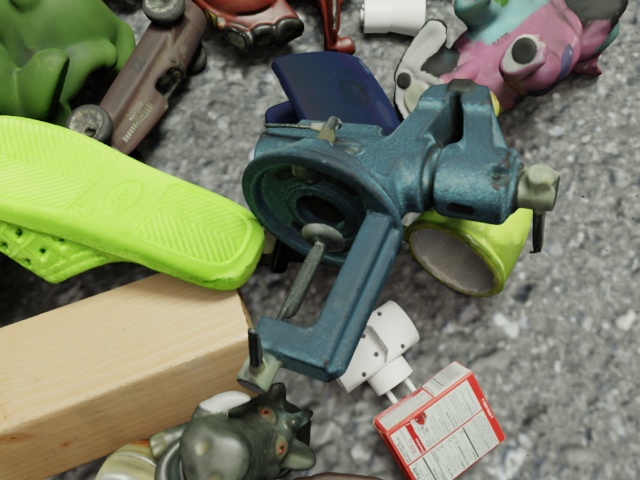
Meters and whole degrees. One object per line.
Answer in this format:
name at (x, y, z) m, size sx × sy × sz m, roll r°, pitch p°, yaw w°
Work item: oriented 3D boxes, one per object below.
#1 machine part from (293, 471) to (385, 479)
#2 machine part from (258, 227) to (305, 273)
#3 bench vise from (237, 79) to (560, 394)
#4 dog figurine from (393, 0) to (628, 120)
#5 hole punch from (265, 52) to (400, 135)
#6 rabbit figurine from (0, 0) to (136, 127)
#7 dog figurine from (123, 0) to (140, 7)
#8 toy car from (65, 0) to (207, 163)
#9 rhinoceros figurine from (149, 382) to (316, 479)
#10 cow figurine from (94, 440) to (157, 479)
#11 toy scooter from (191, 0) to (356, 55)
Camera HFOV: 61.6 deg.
machine part at (0.019, 0.264, 0.404) m, size 0.179 × 0.056 × 0.179 m, roll 0°, pitch 72°, yaw -1°
machine part at (-0.001, -0.001, 0.489) m, size 0.139 × 0.039 × 0.084 m, roll 6°, pitch 64°, yaw 14°
bench vise at (0.030, -0.003, 0.355) m, size 0.224 × 0.128 × 0.240 m, roll 18°, pitch 58°, yaw 18°
dog figurine at (0.195, -0.175, 0.528) m, size 0.219 × 0.191 × 0.108 m, roll -17°, pitch 68°, yaw -43°
hole punch at (0.016, -0.118, 0.507) m, size 0.116 × 0.092 × 0.142 m, roll -23°, pitch 72°, yaw -13°
rabbit figurine at (-0.241, -0.140, 0.483) m, size 0.121 × 0.159 × 0.170 m, roll 6°, pitch 88°, yaw -11°
dog figurine at (-0.284, -0.313, 0.561) m, size 0.190 × 0.121 × 0.172 m, roll -13°, pitch 68°, yaw -26°
toy car at (-0.162, -0.139, 0.503) m, size 0.053 × 0.089 × 0.202 m, roll 20°, pitch 72°, yaw 8°
rhinoceros figurine at (-0.051, 0.147, 0.369) m, size 0.112 × 0.190 × 0.073 m, roll -22°, pitch 72°, yaw 4°
cow figurine at (-0.147, 0.241, 0.382) m, size 0.086 × 0.127 × 0.194 m, roll 16°, pitch 87°, yaw 3°
toy scooter at (-0.031, -0.235, 0.548) m, size 0.184 × 0.075 × 0.135 m, roll -17°, pitch 76°, yaw -12°
